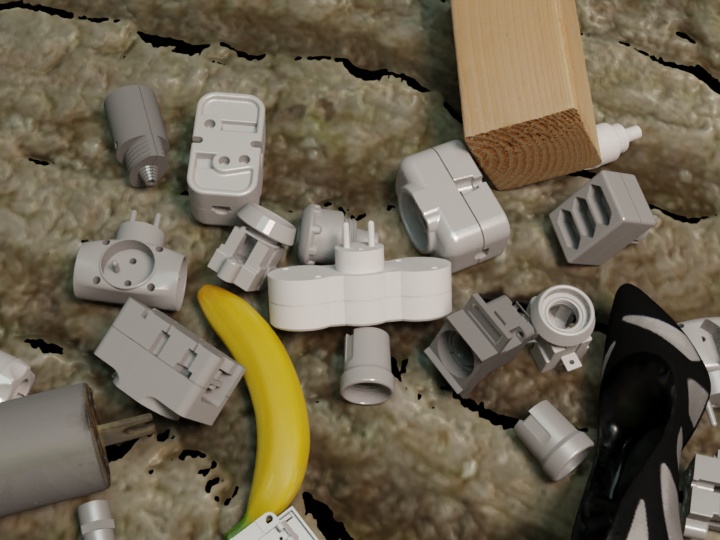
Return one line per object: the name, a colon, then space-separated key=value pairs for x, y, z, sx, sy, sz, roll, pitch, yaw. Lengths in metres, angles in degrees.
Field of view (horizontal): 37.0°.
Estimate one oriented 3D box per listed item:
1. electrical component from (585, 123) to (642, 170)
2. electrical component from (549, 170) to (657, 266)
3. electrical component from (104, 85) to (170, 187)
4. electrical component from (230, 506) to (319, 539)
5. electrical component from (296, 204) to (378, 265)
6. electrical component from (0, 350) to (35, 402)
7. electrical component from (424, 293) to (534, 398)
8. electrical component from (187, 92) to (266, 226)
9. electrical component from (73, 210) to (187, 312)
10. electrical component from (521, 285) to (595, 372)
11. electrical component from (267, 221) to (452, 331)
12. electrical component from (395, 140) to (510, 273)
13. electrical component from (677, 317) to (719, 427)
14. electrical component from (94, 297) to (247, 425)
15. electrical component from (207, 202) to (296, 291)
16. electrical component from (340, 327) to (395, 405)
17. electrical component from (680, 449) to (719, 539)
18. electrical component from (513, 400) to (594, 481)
electrical component: x=0.209 y=-0.107 z=0.904 sx=0.061 sy=0.035 sz=0.035 roll=-20 pitch=65 yaw=-17
electrical component: x=0.204 y=-0.039 z=0.855 sx=0.077 sy=0.066 sz=0.047 roll=3 pitch=58 yaw=-36
electrical component: x=-0.177 y=-0.103 z=0.866 sx=0.043 sy=0.043 sz=0.081 roll=-14 pitch=64 yaw=-11
electrical component: x=-0.064 y=0.192 z=0.707 sx=0.081 sy=0.063 sz=0.042 roll=-35 pitch=71 yaw=-20
electrical component: x=-0.017 y=-0.025 z=0.838 sx=0.062 sy=0.048 sz=0.048 roll=7 pitch=62 yaw=-8
electrical component: x=-0.268 y=0.075 z=0.765 sx=0.062 sy=0.043 sz=0.043 roll=23 pitch=63 yaw=9
electrical component: x=0.089 y=0.052 z=0.789 sx=0.064 sy=0.081 sz=0.042 roll=-23 pitch=66 yaw=-36
electrical component: x=-0.105 y=-0.085 z=0.853 sx=0.054 sy=0.059 sz=0.095 roll=4 pitch=62 yaw=-2
electrical component: x=-0.170 y=-0.011 z=0.817 sx=0.077 sy=0.044 sz=0.079 roll=7 pitch=62 yaw=-1
electrical component: x=0.149 y=0.042 z=0.808 sx=0.048 sy=0.055 sz=0.066 roll=-18 pitch=65 yaw=-14
electrical component: x=0.000 y=0.000 z=0.800 sx=0.138 sy=0.052 sz=0.073 roll=-4 pitch=103 yaw=-10
electrical component: x=0.068 y=-0.048 z=0.850 sx=0.059 sy=0.053 sz=0.095 roll=-21 pitch=66 yaw=-15
electrical component: x=0.263 y=0.079 z=0.805 sx=0.077 sy=0.043 sz=0.079 roll=-6 pitch=63 yaw=-8
electrical component: x=-0.136 y=0.068 z=0.760 sx=0.089 sy=0.050 sz=0.055 roll=30 pitch=86 yaw=25
electrical component: x=-0.080 y=-0.017 z=0.815 sx=0.048 sy=0.066 sz=0.055 roll=32 pitch=97 yaw=12
electrical component: x=0.005 y=0.070 z=0.792 sx=0.040 sy=0.040 sz=0.046 roll=2 pitch=57 yaw=-3
electrical component: x=0.260 y=0.162 z=0.760 sx=0.055 sy=0.048 sz=0.066 roll=11 pitch=61 yaw=9
electrical component: x=0.139 y=0.122 z=0.775 sx=0.040 sy=0.040 sz=0.046 roll=-33 pitch=64 yaw=-20
